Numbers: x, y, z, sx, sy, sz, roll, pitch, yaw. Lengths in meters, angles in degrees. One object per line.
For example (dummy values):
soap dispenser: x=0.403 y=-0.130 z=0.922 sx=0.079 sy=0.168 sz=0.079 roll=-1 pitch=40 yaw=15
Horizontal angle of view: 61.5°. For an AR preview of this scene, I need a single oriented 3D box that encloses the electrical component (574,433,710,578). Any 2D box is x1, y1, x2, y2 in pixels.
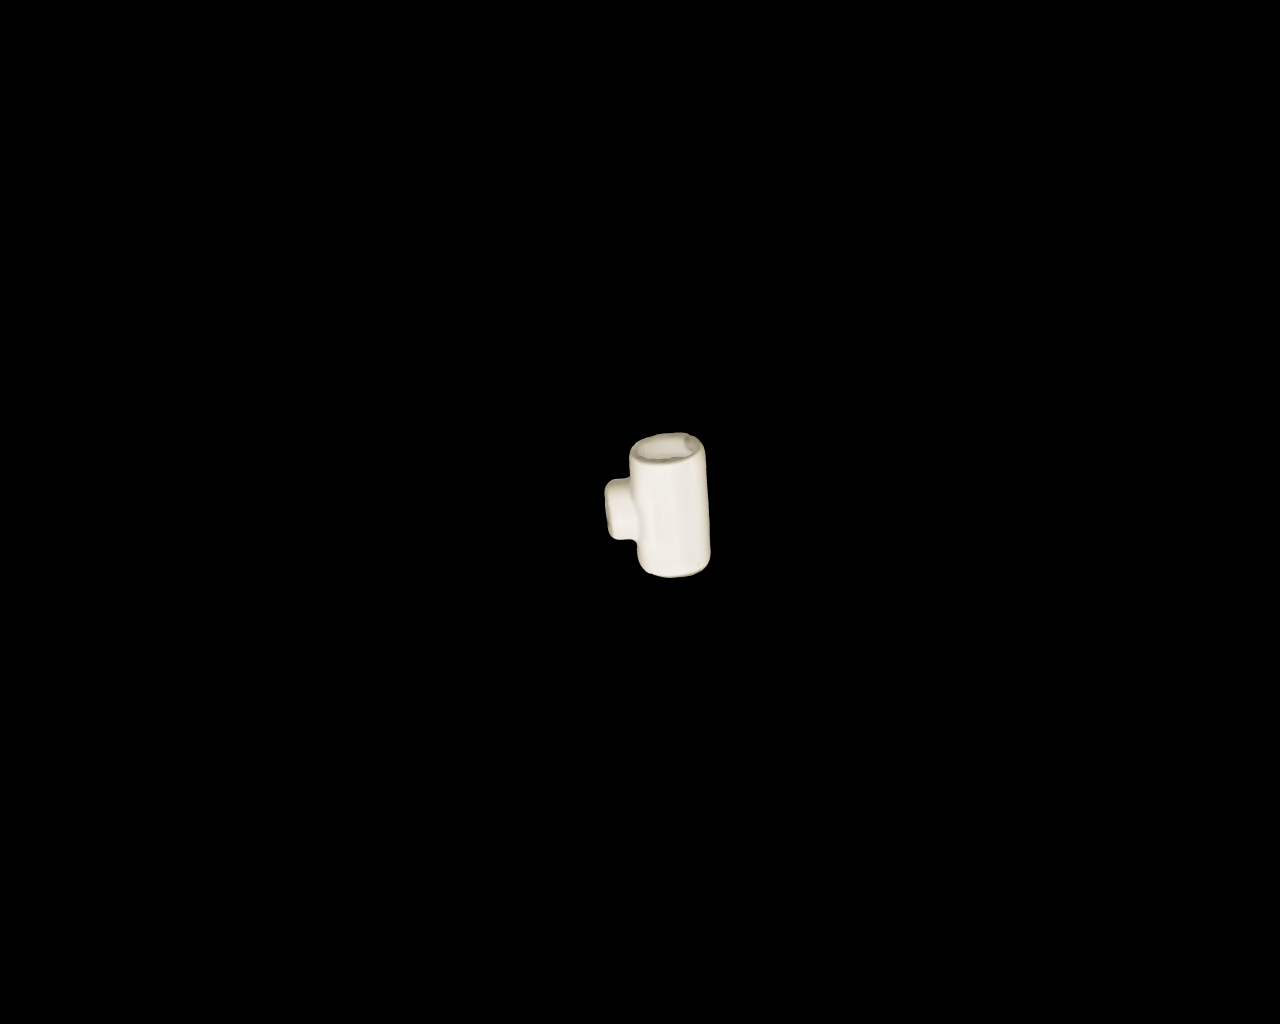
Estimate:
electrical component: x=0.001 y=-0.003 z=0.650 sx=0.079 sy=0.077 sz=0.043 roll=-4 pitch=28 yaw=2
